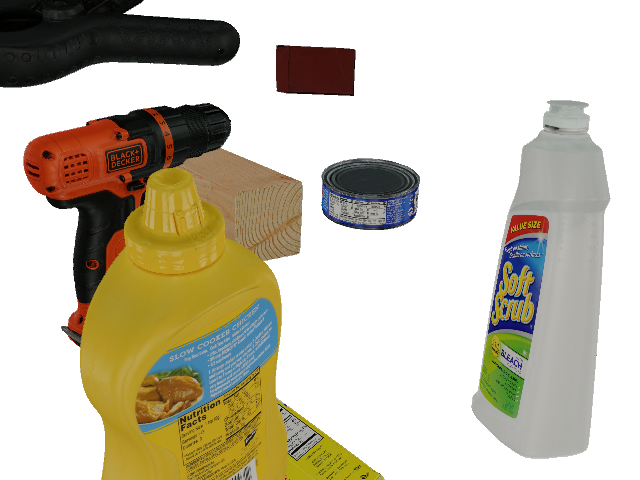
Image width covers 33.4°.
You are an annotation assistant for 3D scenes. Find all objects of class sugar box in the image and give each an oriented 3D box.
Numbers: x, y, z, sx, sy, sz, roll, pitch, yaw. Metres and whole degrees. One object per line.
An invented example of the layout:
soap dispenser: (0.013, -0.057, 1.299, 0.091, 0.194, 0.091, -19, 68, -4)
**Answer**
sugar box: (-0.019, 0.190, 0.894, 0.176, 0.093, 0.048, 27, 53, 36)

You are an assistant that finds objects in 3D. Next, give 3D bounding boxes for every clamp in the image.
clamp: (-0.144, -0.122, 0.602, 0.171, 0.039, 0.120, -10, 31, -26)

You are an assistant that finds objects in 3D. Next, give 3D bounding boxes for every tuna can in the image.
tuna can: (0.043, -0.041, 0.934, 0.086, 0.034, 0.086, 1, 26, -1)

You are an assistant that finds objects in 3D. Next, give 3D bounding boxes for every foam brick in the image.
foam brick: (-0.006, -0.186, 1.167, 0.078, 0.051, 0.053, 0, 11, -16)

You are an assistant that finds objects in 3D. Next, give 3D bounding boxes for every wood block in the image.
wood block: (-0.116, -0.047, 1.288, 0.090, 0.090, 0.206, -11, 23, -34)

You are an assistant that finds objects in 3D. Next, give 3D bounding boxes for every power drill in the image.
power drill: (-0.146, -0.013, 0.863, 0.184, 0.188, 0.057, -18, 26, -39)

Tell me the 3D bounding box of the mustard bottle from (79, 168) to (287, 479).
mustard bottle: (-0.059, 0.055, 0.472, 0.096, 0.192, 0.058, -28, 44, -35)

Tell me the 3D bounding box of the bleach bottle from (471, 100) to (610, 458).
bleach bottle: (0.162, 0.024, 0.772, 0.068, 0.251, 0.103, -3, 16, -16)
